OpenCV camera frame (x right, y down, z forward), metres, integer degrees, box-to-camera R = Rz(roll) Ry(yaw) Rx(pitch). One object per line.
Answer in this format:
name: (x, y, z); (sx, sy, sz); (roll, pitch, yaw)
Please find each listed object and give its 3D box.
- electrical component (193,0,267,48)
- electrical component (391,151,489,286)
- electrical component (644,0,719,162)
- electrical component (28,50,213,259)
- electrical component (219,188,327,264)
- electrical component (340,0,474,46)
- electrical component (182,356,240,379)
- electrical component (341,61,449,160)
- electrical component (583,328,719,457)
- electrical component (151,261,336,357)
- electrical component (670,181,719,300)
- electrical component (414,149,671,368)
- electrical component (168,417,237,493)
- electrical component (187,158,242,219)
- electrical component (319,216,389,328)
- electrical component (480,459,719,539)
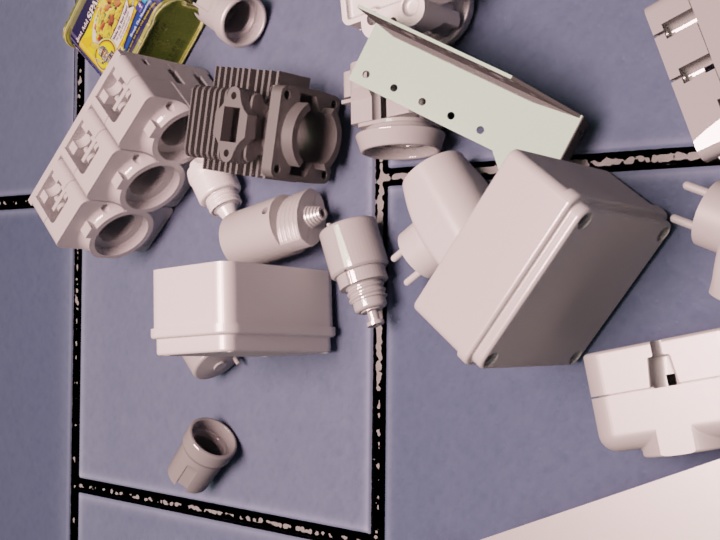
electrical component: (-0.098, -0.192, 0.803); (0.046, 0.040, 0.040); (39, 112, 39)
electrical component: (0.051, -0.021, 0.676); (0.079, 0.043, 0.077); (-41, 65, 30)
electrical component: (0.196, -0.107, 0.559); (0.056, 0.050, 0.089); (-26, 73, 35)
electrical component: (-0.173, -0.084, 0.826); (0.150, 0.089, 0.061); (-51, 60, 26)
electrical component: (-0.056, -0.030, 0.762); (0.081, 0.043, 0.043); (-16, 79, 37)
electrical component: (0.036, -0.171, 0.683); (0.078, 0.057, 0.058); (-10, 83, 38)
electrical component: (-0.122, 0.046, 0.815); (0.040, 0.040, 0.078); (-50, 61, 26)
electrical component: (0.026, -0.103, 0.690); (0.078, 0.058, 0.057); (-5, 83, 38)
electrical component: (0.173, 0.065, 0.571); (0.095, 0.054, 0.059); (-16, 79, 37)
electrical component: (-0.078, 0.029, 0.734); (0.078, 0.113, 0.057); (-7, 82, 38)
electrical component: (0.200, -0.023, 0.558); (0.079, 0.043, 0.077); (27, 106, 36)
electrical component: (0.102, -0.003, 0.595); (0.056, 0.109, 0.108); (45, 115, 33)
electrical component: (-0.120, 0.141, 0.812); (0.040, 0.040, 0.046); (51, 124, 27)
electrical component: (-0.105, -0.056, 0.807); (0.035, 0.035, 0.061); (-37, 69, 32)
electrical component: (0.000, 0.000, 0.718); (0.040, 0.040, 0.078); (-26, 73, 35)
electrical component: (0.159, 0.170, 0.576); (0.186, 0.060, 0.105); (-29, 71, 34)
